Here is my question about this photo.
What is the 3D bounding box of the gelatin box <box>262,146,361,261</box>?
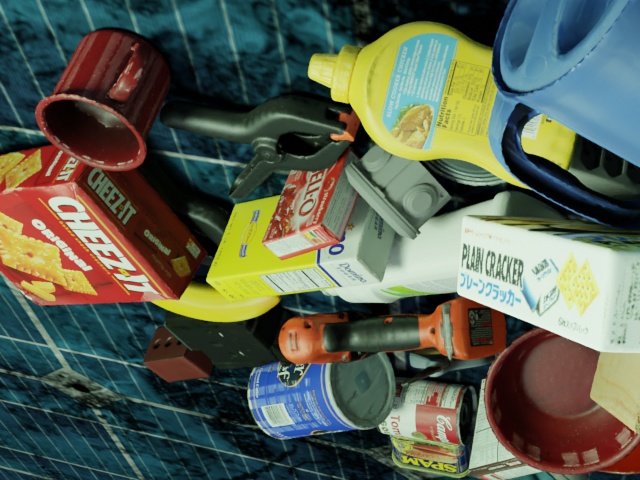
[{"bbox_3d":[-0.004,-0.031,0.903,0.073,0.089,0.030,-17,132,44],"label":"gelatin box"}]

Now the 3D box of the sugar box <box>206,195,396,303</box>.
[{"bbox_3d":[-0.015,0.000,0.956,0.177,0.093,0.048,-12,138,40],"label":"sugar box"}]

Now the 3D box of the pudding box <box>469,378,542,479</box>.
[{"bbox_3d":[0.203,0.192,1.126,0.039,0.113,0.090,27,149,-20],"label":"pudding box"}]

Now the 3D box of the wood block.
[{"bbox_3d":[0.293,0.113,0.883,0.091,0.090,0.206,13,180,6],"label":"wood block"}]

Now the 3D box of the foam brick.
[{"bbox_3d":[-0.166,0.136,1.293,0.078,0.053,0.051,-14,137,40],"label":"foam brick"}]

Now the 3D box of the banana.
[{"bbox_3d":[-0.131,0.050,1.103,0.198,0.037,0.070,19,131,19],"label":"banana"}]

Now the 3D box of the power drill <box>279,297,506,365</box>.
[{"bbox_3d":[0.079,0.090,1.030,0.188,0.057,0.184,-9,175,31],"label":"power drill"}]

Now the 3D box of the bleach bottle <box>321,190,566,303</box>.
[{"bbox_3d":[0.090,0.018,0.946,0.251,0.068,0.102,-13,158,43],"label":"bleach bottle"}]

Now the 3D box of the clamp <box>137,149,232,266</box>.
[{"bbox_3d":[-0.144,-0.031,1.031,0.210,0.036,0.165,29,149,-9],"label":"clamp"}]

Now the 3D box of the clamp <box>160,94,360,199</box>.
[{"bbox_3d":[-0.049,-0.089,0.886,0.172,0.039,0.120,-16,141,38],"label":"clamp"}]

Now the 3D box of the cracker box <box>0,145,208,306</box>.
[{"bbox_3d":[-0.242,-0.010,1.026,0.214,0.072,0.164,-4,136,38],"label":"cracker box"}]

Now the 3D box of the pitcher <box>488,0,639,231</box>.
[{"bbox_3d":[0.229,-0.083,0.654,0.242,0.145,0.149,28,149,-21],"label":"pitcher"}]

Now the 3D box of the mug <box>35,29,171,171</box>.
[{"bbox_3d":[-0.165,-0.120,0.856,0.093,0.081,0.117,29,148,-16],"label":"mug"}]

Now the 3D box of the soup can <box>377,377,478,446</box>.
[{"bbox_3d":[0.121,0.194,1.216,0.102,0.068,0.068,3,146,25],"label":"soup can"}]

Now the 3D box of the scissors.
[{"bbox_3d":[0.102,0.125,1.053,0.096,0.016,0.201,-4,-179,39],"label":"scissors"}]

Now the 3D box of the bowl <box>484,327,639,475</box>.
[{"bbox_3d":[0.242,0.146,1.043,0.162,0.055,0.162,3,108,9],"label":"bowl"}]

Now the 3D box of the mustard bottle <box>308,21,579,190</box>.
[{"bbox_3d":[0.085,-0.100,0.743,0.192,0.096,0.058,15,-176,8],"label":"mustard bottle"}]

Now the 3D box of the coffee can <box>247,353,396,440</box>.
[{"bbox_3d":[0.001,0.168,1.206,0.102,0.102,0.141,38,144,-29],"label":"coffee can"}]

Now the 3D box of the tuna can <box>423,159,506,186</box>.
[{"bbox_3d":[0.117,-0.080,0.814,0.086,0.033,0.086,14,149,8],"label":"tuna can"}]

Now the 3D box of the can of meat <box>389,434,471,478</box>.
[{"bbox_3d":[0.135,0.239,1.292,0.102,0.057,0.084,8,145,17],"label":"can of meat"}]
